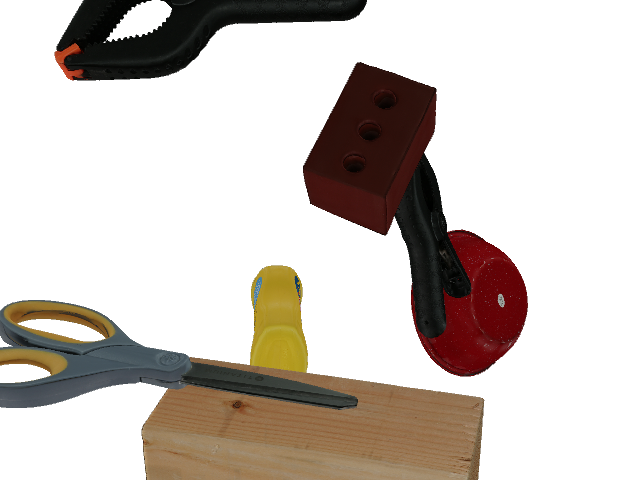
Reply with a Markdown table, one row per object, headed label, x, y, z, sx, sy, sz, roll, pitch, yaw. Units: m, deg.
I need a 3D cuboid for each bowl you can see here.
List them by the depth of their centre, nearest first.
| label | x | y | z | sx | sy | sz | roll | pitch | yaw |
| --- | --- | --- | --- | --- | --- | --- | --- | --- | --- |
| bowl | 0.174 | 0.066 | 1.152 | 0.161 | 0.162 | 0.055 | 0 | -6 | -40 |

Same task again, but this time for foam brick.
| label | x | y | z | sx | sy | sz | roll | pitch | yaw |
| --- | --- | --- | --- | --- | --- | --- | --- | --- | --- |
| foam brick | 0.030 | -0.054 | 0.628 | 0.053 | 0.078 | 0.051 | 21 | -18 | 13 |

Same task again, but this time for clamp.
| label | x | y | z | sx | sy | sz | roll | pitch | yaw |
| --- | --- | --- | --- | --- | --- | --- | --- | --- | --- |
| clamp | -0.084 | -0.168 | 0.740 | 0.210 | 0.165 | 0.036 | -39 | -19 | -8 |
| clamp | 0.089 | -0.003 | 0.921 | 0.039 | 0.171 | 0.120 | -16 | 18 | 19 |

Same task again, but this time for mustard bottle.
| label | x | y | z | sx | sy | sz | roll | pitch | yaw |
| --- | --- | --- | --- | --- | --- | --- | --- | --- | --- |
| mustard bottle | -0.046 | 0.082 | 1.141 | 0.058 | 0.096 | 0.191 | 0 | 28 | -3 |

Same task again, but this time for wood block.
| label | x | y | z | sx | sy | sz | roll | pitch | yaw |
| --- | --- | --- | --- | --- | --- | --- | --- | --- | --- |
| wood block | -0.002 | 0.148 | 0.704 | 0.206 | 0.090 | 0.090 | 7 | 28 | 14 |

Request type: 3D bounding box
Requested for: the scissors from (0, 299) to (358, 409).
| label | x | y | z | sx | sy | sz | roll | pitch | yaw |
| --- | --- | --- | --- | --- | --- | --- | --- | --- | --- |
| scissors | -0.092 | 0.070 | 0.525 | 0.202 | 0.016 | 0.096 | 16 | 29 | 27 |
